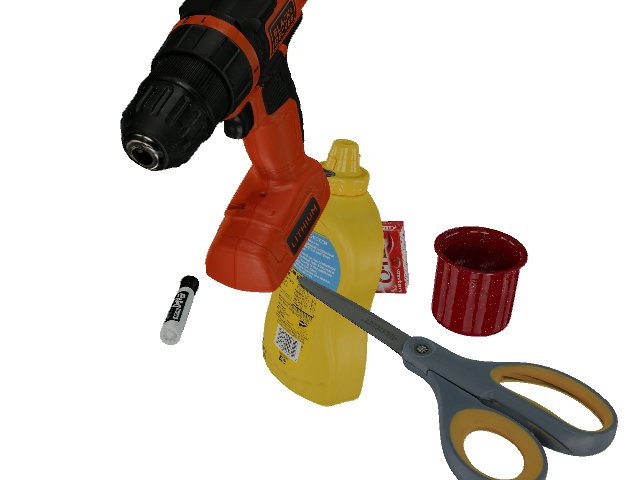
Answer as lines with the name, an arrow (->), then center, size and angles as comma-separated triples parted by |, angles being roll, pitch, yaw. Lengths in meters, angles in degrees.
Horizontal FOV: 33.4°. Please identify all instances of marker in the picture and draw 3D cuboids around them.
marker -> -0.133, 0.064, 1.019 | 0.020, 0.020, 0.121 | 0, 22, 3

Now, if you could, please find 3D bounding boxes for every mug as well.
mug -> 0.153, 0.037, 1.085 | 0.093, 0.081, 0.117 | -6, 31, -16

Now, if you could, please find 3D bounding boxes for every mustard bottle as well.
mustard bottle -> 0.004, 0.018, 0.786 | 0.058, 0.192, 0.096 | -7, 27, -33

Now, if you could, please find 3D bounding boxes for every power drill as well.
power drill -> -0.045, -0.057, 0.615 | 0.057, 0.184, 0.188 | 16, -39, 18

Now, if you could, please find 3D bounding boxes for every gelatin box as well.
gelatin box -> 0.066, 0.020, 1.290 | 0.073, 0.089, 0.030 | 1, 29, 16

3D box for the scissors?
scissors -> 0.051, 0.075, 0.557 | 0.202, 0.016, 0.096 | 18, 42, 25
